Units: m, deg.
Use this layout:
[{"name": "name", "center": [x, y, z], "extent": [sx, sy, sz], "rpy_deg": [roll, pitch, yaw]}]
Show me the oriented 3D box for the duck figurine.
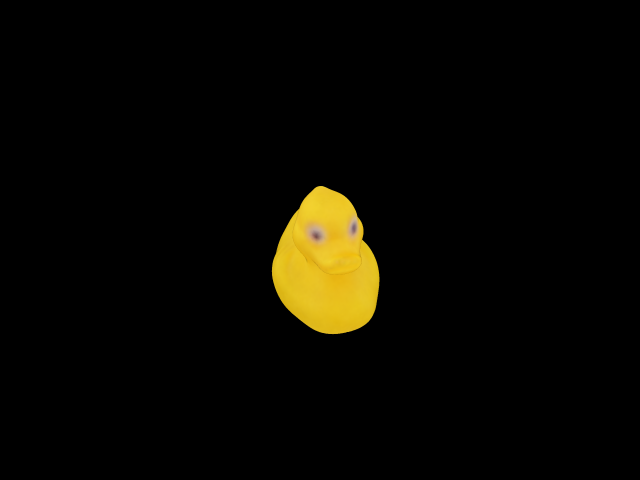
[{"name": "duck figurine", "center": [0.004, 0.001, 0.400], "extent": [0.077, 0.086, 0.104], "rpy_deg": [-11, 43, -12]}]
